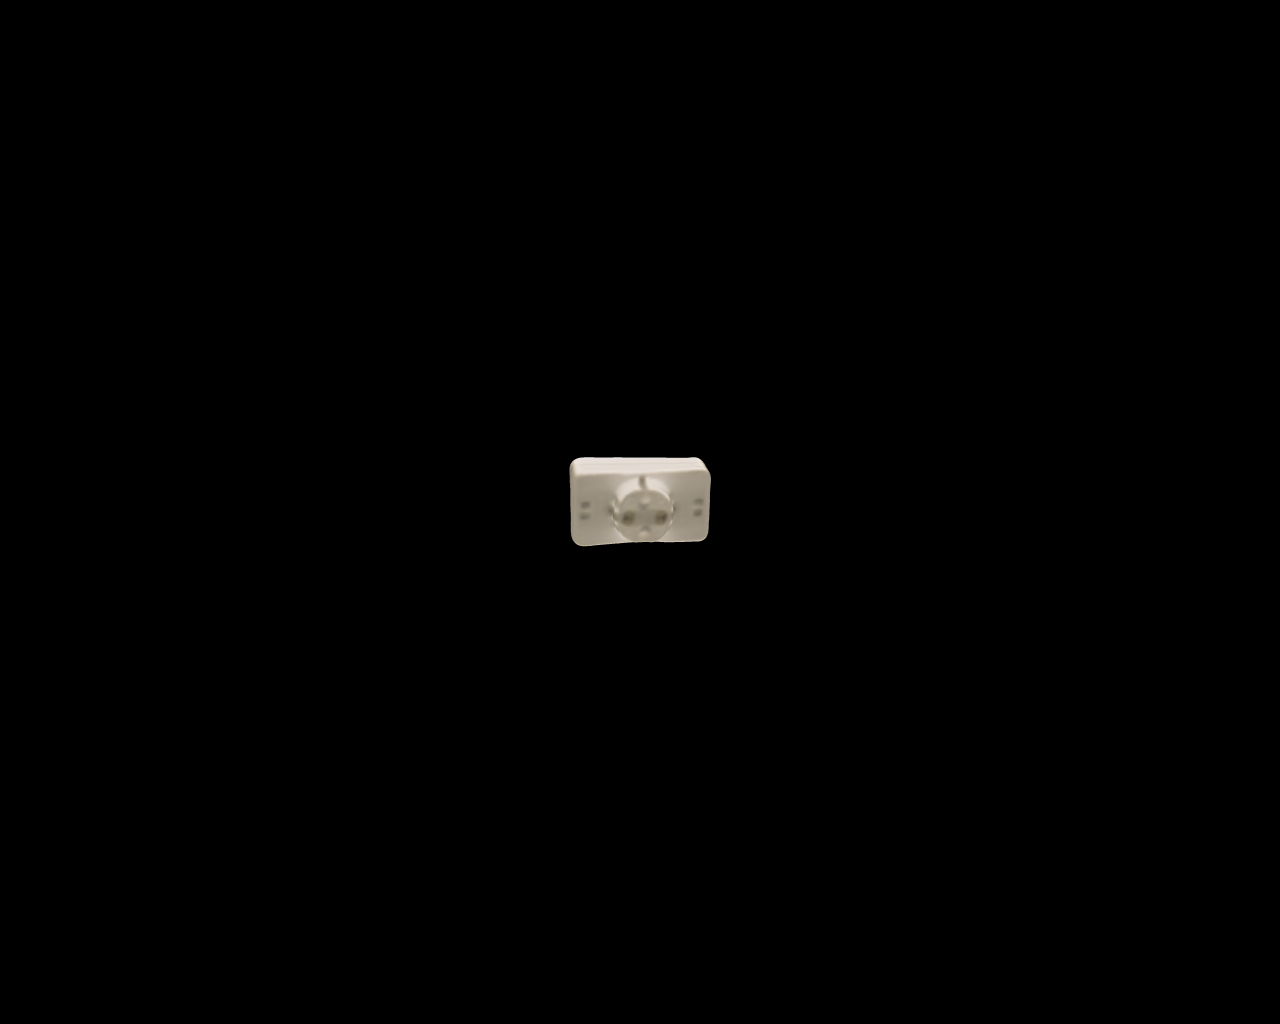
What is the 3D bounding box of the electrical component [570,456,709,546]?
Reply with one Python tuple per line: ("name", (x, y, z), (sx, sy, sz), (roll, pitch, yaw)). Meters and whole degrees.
("electrical component", (0.001, -0.003, 0.650), (0.083, 0.047, 0.076), (-1, 16, -5))
